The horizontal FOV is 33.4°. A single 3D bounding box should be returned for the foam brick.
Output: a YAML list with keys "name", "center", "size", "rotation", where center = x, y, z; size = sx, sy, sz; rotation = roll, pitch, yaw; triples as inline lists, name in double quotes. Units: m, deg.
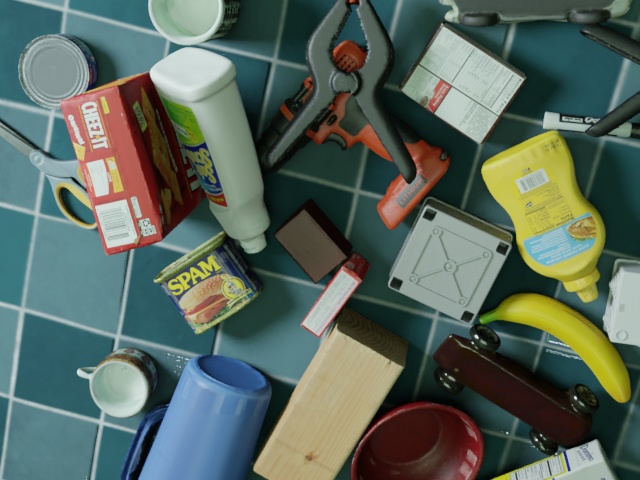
- name: "foam brick"
  center: [-0.008, 0.002, 1.231]
  size: [0.051, 0.053, 0.078]
  rotation: [-39, 95, 16]

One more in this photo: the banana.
- name: "banana"
  center: [0.284, 0.113, 1.224]
  size: [0.198, 0.037, 0.070]
  rotation: [31, 127, 2]

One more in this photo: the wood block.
- name: "wood block"
  center: [0.013, 0.195, 1.259]
  size: [0.091, 0.090, 0.206]
  rotation: [30, 107, -1]

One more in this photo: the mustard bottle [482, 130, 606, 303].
- name: "mustard bottle"
  center: [0.260, -0.017, 1.179]
  size: [0.096, 0.058, 0.191]
  rotation: [-25, 99, 16]

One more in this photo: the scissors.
- name: "scissors"
  center: [-0.316, -0.103, 1.273]
  size: [0.096, 0.016, 0.201]
  rotation: [-35, 97, 15]

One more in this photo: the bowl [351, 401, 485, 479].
- name: "bowl"
  center: [0.109, 0.246, 1.258]
  size: [0.162, 0.055, 0.162]
  rotation: [-6, 118, -11]

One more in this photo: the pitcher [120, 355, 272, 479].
- name: "pitcher"
  center: [-0.153, 0.261, 1.292]
  size: [0.149, 0.145, 0.243]
  rotation: [18, 103, -9]

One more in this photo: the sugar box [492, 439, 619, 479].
- name: "sugar box"
  center: [0.267, 0.309, 1.263]
  size: [0.176, 0.048, 0.093]
  rotation: [-25, 115, 12]

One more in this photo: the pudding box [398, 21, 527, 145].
- name: "pudding box"
  center: [0.155, -0.172, 1.167]
  size: [0.113, 0.039, 0.090]
  rotation: [33, 106, -3]

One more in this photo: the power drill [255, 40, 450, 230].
- name: "power drill"
  center: [0.036, -0.100, 1.194]
  size: [0.187, 0.057, 0.185]
  rotation: [42, 107, -3]

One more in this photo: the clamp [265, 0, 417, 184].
- name: "clamp"
  center: [0.039, -0.160, 1.136]
  size: [0.164, 0.036, 0.210]
  rotation: [13, 100, 6]

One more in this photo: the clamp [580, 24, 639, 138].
- name: "clamp"
  center: [0.357, -0.165, 1.132]
  size: [0.171, 0.039, 0.120]
  rotation: [5, 102, 7]

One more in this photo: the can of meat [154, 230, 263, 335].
- name: "can of meat"
  center: [-0.130, 0.051, 1.262]
  size: [0.102, 0.057, 0.084]
  rotation: [-32, 100, 16]

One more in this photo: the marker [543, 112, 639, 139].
- name: "marker"
  center: [0.306, -0.124, 1.164]
  size: [0.121, 0.020, 0.020]
  rotation: [8, 106, 7]

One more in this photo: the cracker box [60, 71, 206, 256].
- name: "cracker box"
  center: [-0.193, -0.093, 1.152]
  size: [0.072, 0.213, 0.164]
  rotation: [-13, 103, 10]

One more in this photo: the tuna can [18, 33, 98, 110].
- name: "tuna can"
  center: [-0.302, -0.196, 1.237]
  size: [0.086, 0.033, 0.086]
  rotation: [2, 105, 9]

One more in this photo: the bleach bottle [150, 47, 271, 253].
- name: "bleach bottle"
  center: [-0.103, -0.085, 1.177]
  size: [0.068, 0.103, 0.251]
  rotation: [-37, 130, -23]

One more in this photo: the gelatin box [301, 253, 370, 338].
- name: "gelatin box"
  center: [0.019, 0.062, 1.231]
  size: [0.030, 0.073, 0.089]
  rotation: [35, 107, 2]
